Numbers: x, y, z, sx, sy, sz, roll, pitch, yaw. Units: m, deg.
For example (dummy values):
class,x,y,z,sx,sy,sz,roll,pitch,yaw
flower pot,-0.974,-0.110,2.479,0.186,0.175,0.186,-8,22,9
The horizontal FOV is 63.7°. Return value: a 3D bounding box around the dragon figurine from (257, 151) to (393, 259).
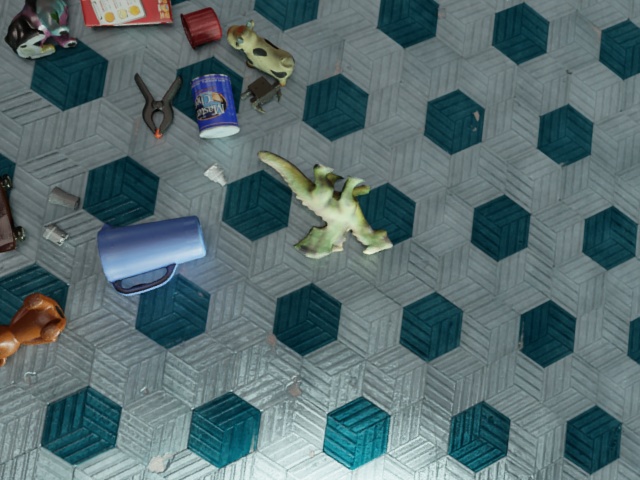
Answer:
class,x,y,z,sx,sy,sz,roll,pitch,yaw
dragon figurine,0.004,-0.068,1.360,0.410,0.242,0.122,16,2,-6
